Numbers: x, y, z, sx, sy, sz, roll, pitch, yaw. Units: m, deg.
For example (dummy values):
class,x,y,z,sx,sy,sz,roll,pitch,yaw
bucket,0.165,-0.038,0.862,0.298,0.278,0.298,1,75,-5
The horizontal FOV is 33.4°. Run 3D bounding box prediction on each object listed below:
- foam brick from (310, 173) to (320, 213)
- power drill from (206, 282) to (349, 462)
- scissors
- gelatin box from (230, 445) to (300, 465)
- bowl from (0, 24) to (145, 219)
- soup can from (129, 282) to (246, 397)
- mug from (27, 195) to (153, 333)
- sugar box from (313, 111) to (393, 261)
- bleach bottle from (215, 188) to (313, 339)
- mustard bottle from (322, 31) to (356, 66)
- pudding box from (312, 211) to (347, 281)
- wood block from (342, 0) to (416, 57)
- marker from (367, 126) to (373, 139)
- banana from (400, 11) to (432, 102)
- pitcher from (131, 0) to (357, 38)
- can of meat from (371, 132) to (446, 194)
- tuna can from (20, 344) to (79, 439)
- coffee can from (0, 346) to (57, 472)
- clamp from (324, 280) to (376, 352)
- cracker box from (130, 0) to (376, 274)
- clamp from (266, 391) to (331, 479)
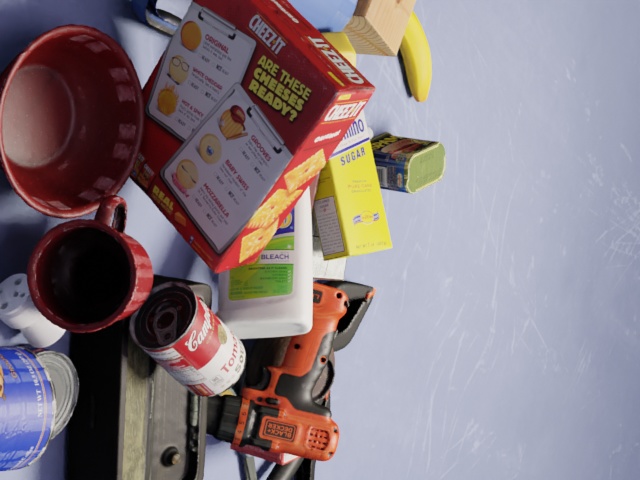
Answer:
class,x,y,z,sx,sy,sz,roll,pitch,yaw
foam brick,-0.036,-0.070,1.185,0.051,0.053,0.078,10,91,-56
power drill,-0.055,0.130,1.136,0.057,0.184,0.187,149,-45,-80
scissors,-0.096,0.237,1.224,0.096,0.016,0.202,-11,108,-53
gelatin box,-0.047,0.222,1.208,0.089,0.073,0.030,-9,106,-55
bowl,-0.223,-0.101,0.898,0.161,0.055,0.162,-22,117,-51
soup can,-0.118,0.092,0.972,0.068,0.069,0.102,-63,144,-22
mug,-0.187,0.019,0.907,0.081,0.093,0.117,21,81,-84
sugar box,0.028,-0.069,1.236,0.093,0.048,0.176,-10,89,-53
bleach bottle,-0.060,-0.027,1.107,0.068,0.102,0.251,75,12,-70
mustard bottle,-0.063,-0.158,1.071,0.191,0.058,0.096,-10,149,-24
pudding box,-0.008,0.001,1.261,0.113,0.039,0.090,8,92,-54
wood block,0.066,-0.326,1.226,0.090,0.090,0.206,38,68,-54
marker,0.026,-0.104,1.296,0.120,0.020,0.020,-43,133,-41
banana,0.104,-0.254,1.355,0.069,0.037,0.197,-55,141,-7
pitcher,-0.068,-0.262,1.028,0.242,0.149,0.145,16,68,-59
can of meat,0.100,-0.096,1.350,0.101,0.084,0.057,-27,121,-49
tuna can,-0.256,0.136,0.941,0.085,0.034,0.086,-22,118,-51
coffee can,-0.291,0.134,0.826,0.140,0.103,0.103,7,94,-56
clamp,-0.005,0.102,1.298,0.209,0.036,0.164,-43,133,-36
cracker box,-0.074,-0.103,0.939,0.071,0.164,0.214,-17,149,-55
clamp,-0.019,0.265,1.325,0.171,0.039,0.120,-66,153,-20
